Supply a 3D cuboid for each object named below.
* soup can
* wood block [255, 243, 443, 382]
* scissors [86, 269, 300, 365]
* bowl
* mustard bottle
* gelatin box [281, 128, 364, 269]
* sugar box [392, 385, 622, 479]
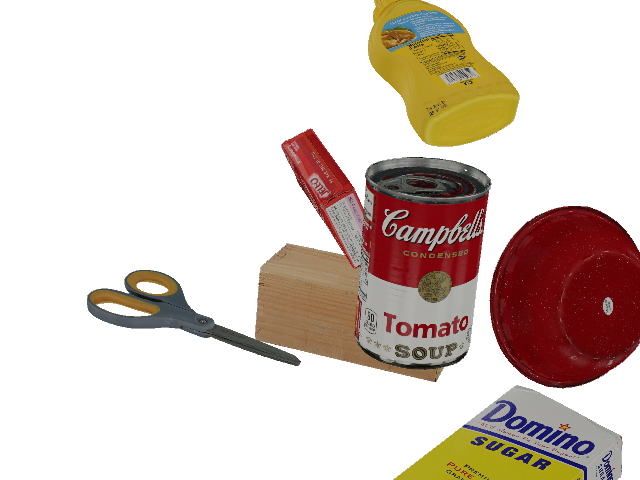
[{"bbox_3d":[0.055,0.012,0.595,0.068,0.102,0.068,3,22,-1],"label":"soup can"},{"bbox_3d":[0.042,0.077,1.169,0.206,0.091,0.090,12,22,16],"label":"wood block"},{"bbox_3d":[-0.107,0.065,0.957,0.202,0.016,0.096,11,29,6],"label":"scissors"},{"bbox_3d":[0.228,0.052,0.912,0.161,0.162,0.055,0,5,-21],"label":"bowl"},{"bbox_3d":[0.098,-0.171,0.994,0.096,0.192,0.058,-18,-37,-15],"label":"mustard bottle"},{"bbox_3d":[0.009,-0.031,0.806,0.030,0.073,0.089,-31,-37,-1],"label":"gelatin box"},{"bbox_3d":[0.112,0.170,0.715,0.176,0.048,0.093,-33,39,-30],"label":"sugar box"}]
